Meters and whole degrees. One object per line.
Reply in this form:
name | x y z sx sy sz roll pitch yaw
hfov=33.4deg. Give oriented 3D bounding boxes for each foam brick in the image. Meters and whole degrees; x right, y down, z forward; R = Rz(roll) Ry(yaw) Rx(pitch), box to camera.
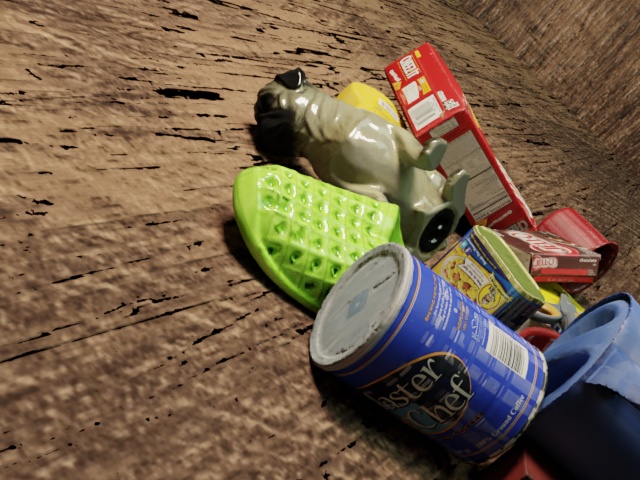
foam brick | 0.155 0.193 0.764 0.078 0.053 0.051 41 21 -7

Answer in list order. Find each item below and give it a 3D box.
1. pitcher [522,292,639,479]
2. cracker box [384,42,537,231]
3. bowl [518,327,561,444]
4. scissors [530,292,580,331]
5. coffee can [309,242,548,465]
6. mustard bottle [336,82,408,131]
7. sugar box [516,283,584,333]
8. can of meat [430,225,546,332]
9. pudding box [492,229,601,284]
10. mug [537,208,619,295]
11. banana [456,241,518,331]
pitcher | 0.265 0.165 0.787 0.243 0.145 0.149 43 37 -1
cracker box | 0.168 -0.108 1.271 0.213 0.072 0.164 52 13 -35
bowl | 0.215 0.154 0.931 0.162 0.055 0.162 29 31 -20
scissors | 0.233 0.066 1.081 0.096 0.016 0.202 20 11 -6
coffee can | 0.077 0.082 0.765 0.140 0.103 0.103 36 22 -21
mustard bottle | 0.058 -0.105 1.159 0.096 0.058 0.191 44 19 -16
sugar box | 0.247 0.094 1.142 0.093 0.048 0.176 45 19 8
can of meat | 0.149 0.048 0.992 0.057 0.084 0.102 20 31 -48
pudding box | 0.246 0.018 1.203 0.089 0.039 0.114 3 11 -21
mug | 0.330 0.018 1.407 0.082 0.093 0.117 51 -10 32
banana | 0.160 0.036 1.104 0.069 0.037 0.197 35 21 -14
